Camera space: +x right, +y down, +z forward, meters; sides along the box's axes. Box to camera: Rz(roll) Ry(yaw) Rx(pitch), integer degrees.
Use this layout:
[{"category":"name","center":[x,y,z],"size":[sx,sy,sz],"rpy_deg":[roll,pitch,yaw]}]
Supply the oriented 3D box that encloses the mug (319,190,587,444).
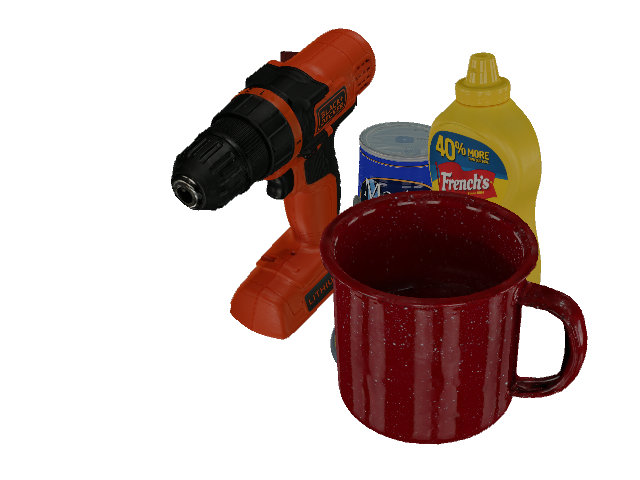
[{"category":"mug","center":[0.058,0.037,0.470],"size":[0.117,0.081,0.093],"rpy_deg":[10,34,20]}]

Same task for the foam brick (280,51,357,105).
[{"category":"foam brick","center":[-0.002,-0.167,1.096],"size":[0.078,0.051,0.053],"rpy_deg":[2,11,-5]}]

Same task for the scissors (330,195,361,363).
[{"category":"scissors","center":[0.034,0.046,1.023],"size":[0.096,0.202,0.016],"rpy_deg":[-17,-30,-16]}]

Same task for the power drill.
[{"category":"power drill","center":[-0.026,-0.025,0.702],"size":[0.057,0.188,0.184],"rpy_deg":[26,48,24]}]

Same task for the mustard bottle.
[{"category":"mustard bottle","center":[0.126,-0.050,0.826],"size":[0.058,0.192,0.096],"rpy_deg":[-22,30,-34]}]

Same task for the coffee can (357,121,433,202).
[{"category":"coffee can","center":[0.093,-0.054,1.234],"size":[0.103,0.140,0.103],"rpy_deg":[1,28,-1]}]
